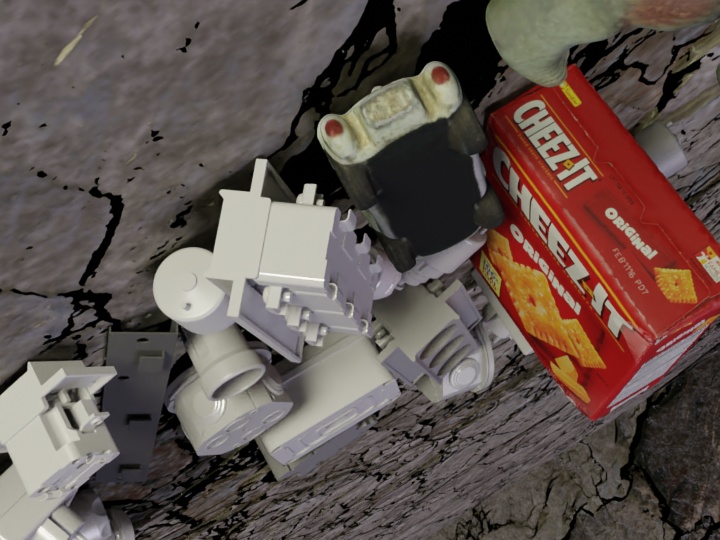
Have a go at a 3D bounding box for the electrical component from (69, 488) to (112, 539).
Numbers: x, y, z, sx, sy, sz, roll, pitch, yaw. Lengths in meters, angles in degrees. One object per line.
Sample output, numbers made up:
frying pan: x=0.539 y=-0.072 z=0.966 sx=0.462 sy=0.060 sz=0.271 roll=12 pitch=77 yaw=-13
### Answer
electrical component: x=-0.224 y=0.196 z=0.816 sx=0.062 sy=0.043 sz=0.043 roll=-21 pitch=159 yaw=-25

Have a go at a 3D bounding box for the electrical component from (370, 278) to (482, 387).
electrical component: x=0.045 y=0.040 z=0.799 sx=0.079 sy=0.063 sz=0.121 roll=-44 pitch=161 yaw=0

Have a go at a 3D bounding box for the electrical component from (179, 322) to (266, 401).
electrical component: x=-0.086 y=0.051 z=0.659 sx=0.040 sy=0.046 sz=0.040 roll=-28 pitch=161 yaw=-11

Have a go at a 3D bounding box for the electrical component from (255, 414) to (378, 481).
electrical component: x=-0.041 y=0.130 z=0.914 sx=0.089 sy=0.055 sz=0.050 roll=-39 pitch=160 yaw=20

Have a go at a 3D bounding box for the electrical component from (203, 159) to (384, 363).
electrical component: x=-0.029 y=0.001 z=0.567 sx=0.063 sy=0.078 sz=0.121 roll=6 pitch=166 yaw=13

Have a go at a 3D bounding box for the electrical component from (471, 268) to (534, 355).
electrical component: x=0.126 y=0.032 z=0.885 sx=0.047 sy=0.083 sz=0.075 roll=-13 pitch=154 yaw=-44

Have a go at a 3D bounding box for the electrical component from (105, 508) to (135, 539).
electrical component: x=-0.221 y=0.225 z=0.892 sx=0.055 sy=0.048 sz=0.066 roll=-4 pitch=148 yaw=-39

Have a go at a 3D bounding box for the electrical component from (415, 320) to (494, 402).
electrical component: x=0.073 y=0.068 z=0.903 sx=0.051 sy=0.080 sz=0.080 roll=-18 pitch=157 yaw=-23

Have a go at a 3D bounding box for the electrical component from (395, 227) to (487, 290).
electrical component: x=0.049 y=-0.014 z=0.714 sx=0.078 sy=0.040 sz=0.040 roll=-44 pitch=158 yaw=31

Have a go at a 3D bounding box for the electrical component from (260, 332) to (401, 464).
electrical component: x=-0.031 y=0.095 z=0.840 sx=0.113 sy=0.057 sz=0.078 roll=-31 pitch=161 yaw=-4

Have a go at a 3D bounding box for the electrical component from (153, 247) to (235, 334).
electrical component: x=-0.083 y=0.015 z=0.583 sx=0.040 sy=0.040 sz=0.078 roll=-32 pitch=162 yaw=0

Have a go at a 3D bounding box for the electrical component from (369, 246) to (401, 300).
electrical component: x=0.000 y=0.000 z=0.683 sx=0.035 sy=0.035 sz=0.061 roll=-38 pitch=159 yaw=19

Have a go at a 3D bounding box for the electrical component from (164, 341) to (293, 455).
electrical component: x=-0.090 y=0.088 z=0.740 sx=0.080 sy=0.051 sz=0.080 roll=-28 pitch=161 yaw=-11

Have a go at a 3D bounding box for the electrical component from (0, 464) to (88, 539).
electrical component: x=-0.202 y=0.162 z=0.684 sx=0.065 sy=0.077 sz=0.047 roll=-48 pitch=177 yaw=-43

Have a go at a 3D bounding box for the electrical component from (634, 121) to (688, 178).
electrical component: x=0.205 y=-0.077 z=0.799 sx=0.078 sy=0.040 sz=0.040 roll=-33 pitch=161 yaw=6

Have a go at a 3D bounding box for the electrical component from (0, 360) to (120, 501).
electrical component: x=-0.170 y=0.089 z=0.597 sx=0.081 sy=0.063 sz=0.042 roll=-39 pitch=159 yaw=21
